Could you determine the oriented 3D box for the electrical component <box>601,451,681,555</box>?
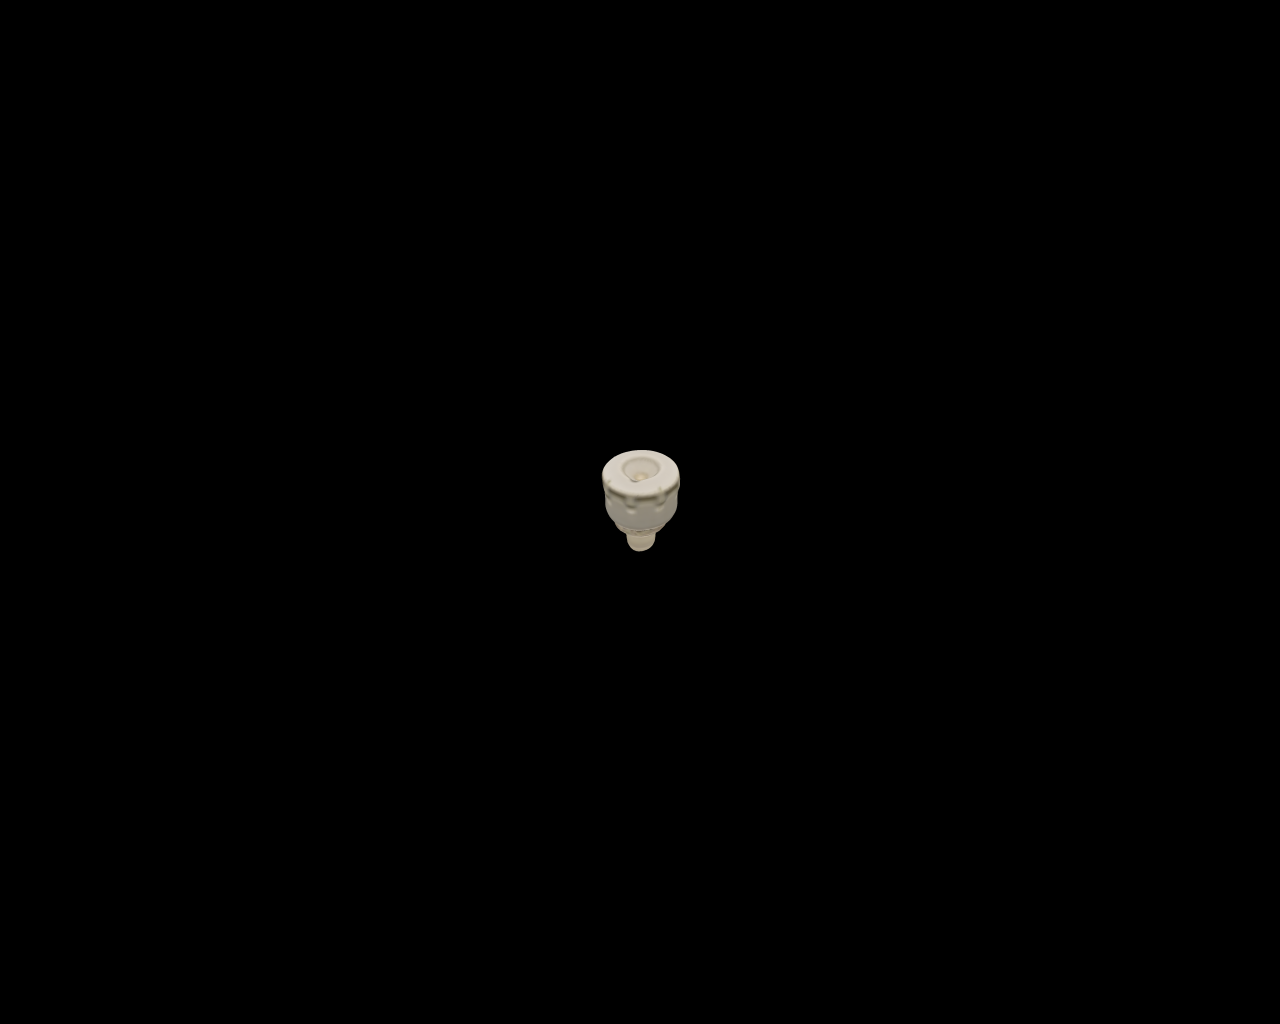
[{"bbox_3d":[0.001,-0.003,0.650,0.048,0.062,0.048,0,37,0],"label":"electrical component"}]
